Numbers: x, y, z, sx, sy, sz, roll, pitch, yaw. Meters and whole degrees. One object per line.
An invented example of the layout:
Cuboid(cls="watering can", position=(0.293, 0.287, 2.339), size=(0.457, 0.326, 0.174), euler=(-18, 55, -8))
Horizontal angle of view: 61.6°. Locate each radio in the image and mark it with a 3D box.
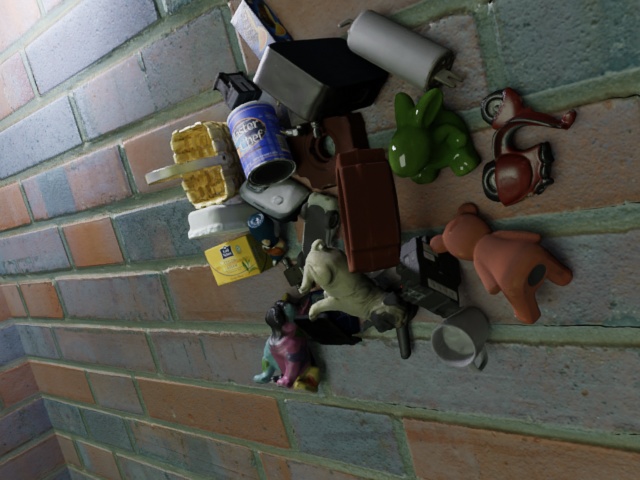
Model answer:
Cuboid(cls="radio", position=(0.010, -0.276, 0.911), size=(0.131, 0.229, 0.073), euler=(41, 128, 14))

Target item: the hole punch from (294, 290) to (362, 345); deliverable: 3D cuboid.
Cuboid(cls="hole punch", position=(0.022, 0.170, 1.178), size=(0.142, 0.092, 0.115), euler=(-12, 130, 39))

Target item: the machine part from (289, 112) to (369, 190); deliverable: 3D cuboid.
Cuboid(cls="machine part", position=(0.015, -0.183, 1.056), size=(0.180, 0.056, 0.179), euler=(15, 115, 36))

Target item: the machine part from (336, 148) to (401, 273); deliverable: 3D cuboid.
Cuboid(cls="machine part", position=(0.081, -0.046, 0.924), size=(0.087, 0.201, 0.201), euler=(-9, 85, 0))

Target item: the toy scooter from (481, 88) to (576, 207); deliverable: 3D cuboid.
Cuboid(cls="toy scooter", position=(0.317, -0.141, 0.817), size=(0.135, 0.075, 0.183), euler=(3, 104, 37))

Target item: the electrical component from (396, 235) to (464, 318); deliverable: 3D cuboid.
Cuboid(cls="electrical component", position=(0.193, 0.058, 0.952), size=(0.115, 0.134, 0.058), euler=(29, 134, -26))

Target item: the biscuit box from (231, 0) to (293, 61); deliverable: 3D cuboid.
Cuboid(cls="biscuit box", position=(-0.090, -0.381, 1.062), size=(0.203, 0.059, 0.063), euler=(54, 131, 9))

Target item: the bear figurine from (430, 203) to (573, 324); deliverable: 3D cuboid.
Cuboid(cls="bear figurine", position=(0.290, 0.030, 0.891), size=(0.131, 0.120, 0.196), euler=(42, 176, -35))

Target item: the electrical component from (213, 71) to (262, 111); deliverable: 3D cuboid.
Cuboid(cls="electrical component", position=(-0.165, -0.303, 1.143), size=(0.119, 0.075, 0.047), euler=(49, 131, 19))

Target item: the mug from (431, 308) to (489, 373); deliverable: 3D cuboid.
Cuboid(cls="mug", position=(0.265, 0.174, 0.956), size=(0.109, 0.107, 0.081), euler=(51, 132, 6))

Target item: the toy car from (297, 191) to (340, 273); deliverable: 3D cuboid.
Cuboid(cls="toy car", position=(-0.002, -0.003, 1.141), size=(0.074, 0.056, 0.201), euler=(19, 120, 26))

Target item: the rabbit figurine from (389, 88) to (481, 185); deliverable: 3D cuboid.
Cuboid(cls="rabbit figurine", position=(0.173, -0.159, 0.860), size=(0.121, 0.170, 0.159), euler=(3, 109, 37))

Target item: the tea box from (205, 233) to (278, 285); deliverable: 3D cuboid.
Cuboid(cls="tea box", position=(-0.193, 0.043, 1.304), size=(0.170, 0.068, 0.098), euler=(-20, 94, 43))

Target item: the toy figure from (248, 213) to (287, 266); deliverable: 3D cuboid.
Cuboid(cls="toy figure", position=(-0.112, 0.001, 1.202), size=(0.058, 0.064, 0.154), euler=(4, 148, 25))

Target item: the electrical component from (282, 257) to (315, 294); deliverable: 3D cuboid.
Cuboid(cls="electrical component", position=(-0.051, 0.077, 1.232), size=(0.063, 0.021, 0.094), euler=(-33, 84, 41))

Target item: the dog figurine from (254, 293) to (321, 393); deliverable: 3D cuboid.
Cuboid(cls="dog figurine", position=(-0.061, 0.236, 1.256), size=(0.109, 0.191, 0.219), euler=(0, 73, 42))

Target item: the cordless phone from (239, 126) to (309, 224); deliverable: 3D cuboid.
Cuboid(cls="cordless phone", position=(-0.078, -0.140, 1.143), size=(0.147, 0.088, 0.184), euler=(30, 105, 27))

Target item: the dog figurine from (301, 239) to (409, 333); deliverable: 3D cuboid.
Cuboid(cls="dog figurine", position=(0.075, 0.084, 1.026), size=(0.191, 0.121, 0.172), euler=(2, 127, 27))

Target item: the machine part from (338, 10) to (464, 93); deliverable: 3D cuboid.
Cuboid(cls="machine part", position=(0.133, -0.315, 0.896), size=(0.243, 0.079, 0.079), euler=(37, 126, 24))

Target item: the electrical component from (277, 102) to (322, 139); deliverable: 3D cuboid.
Cuboid(cls="electrical component", position=(-0.039, -0.240, 1.016), size=(0.078, 0.045, 0.102), euler=(3, 105, 40))
